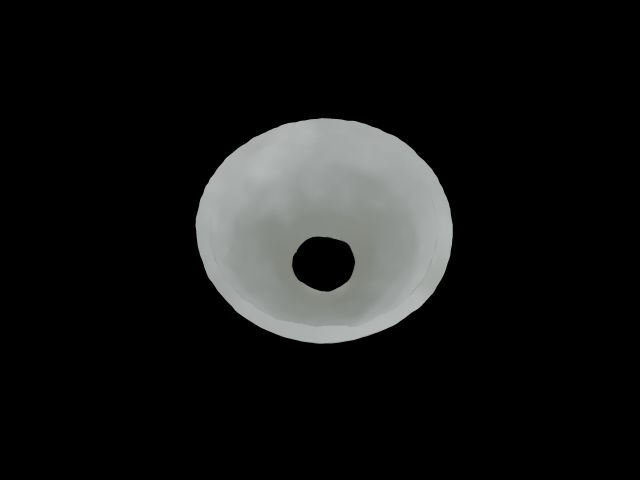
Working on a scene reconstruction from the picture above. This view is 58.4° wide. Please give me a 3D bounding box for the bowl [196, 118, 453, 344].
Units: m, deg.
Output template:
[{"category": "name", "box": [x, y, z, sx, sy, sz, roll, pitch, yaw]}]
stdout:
[{"category": "bowl", "box": [0.004, 0.001, 0.400, 0.167, 0.075, 0.167, 0, 62, 0]}]
